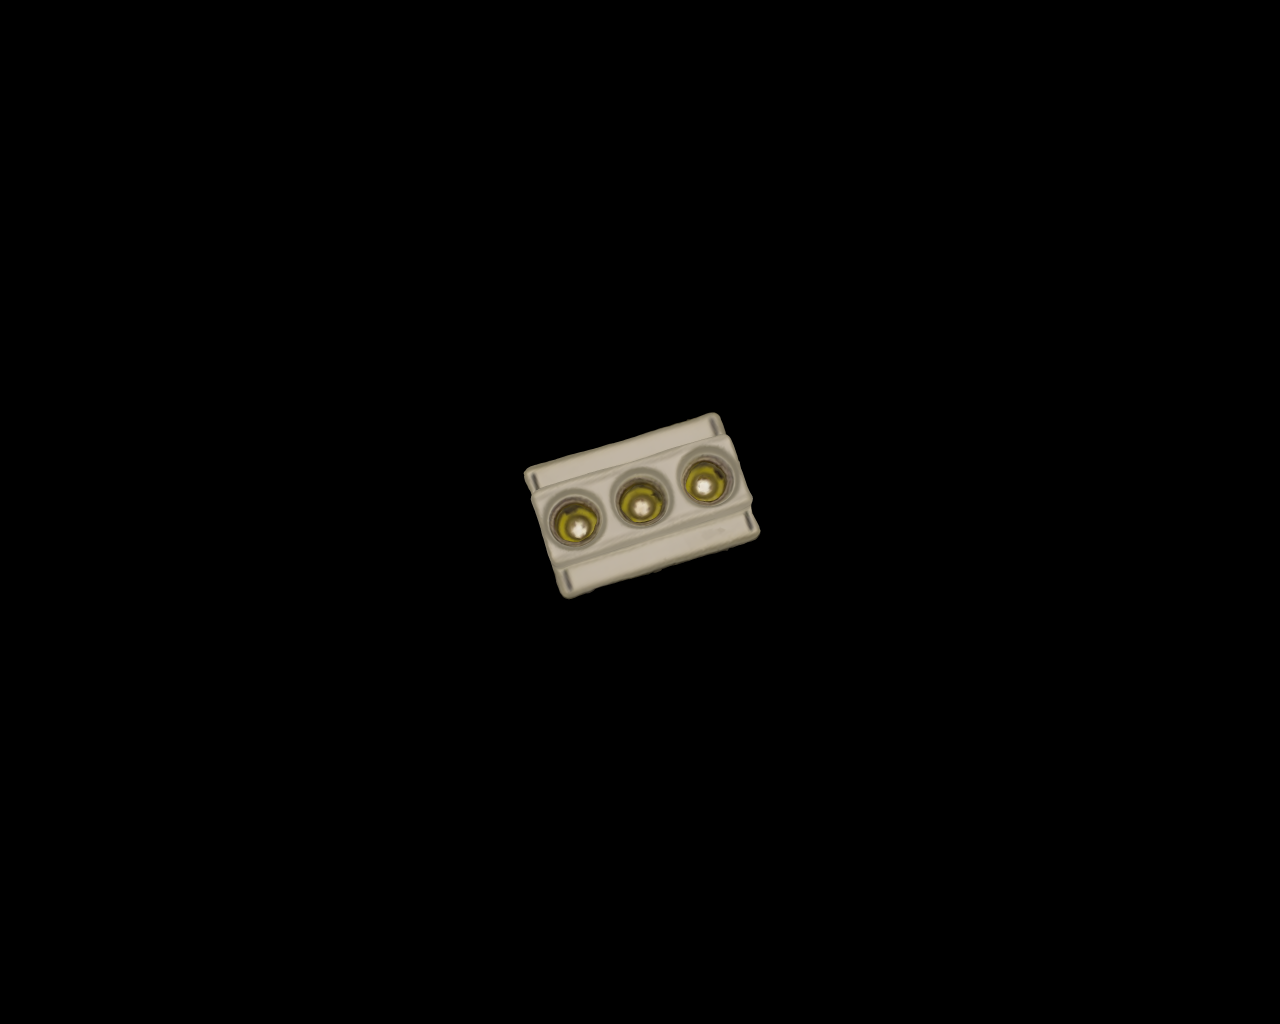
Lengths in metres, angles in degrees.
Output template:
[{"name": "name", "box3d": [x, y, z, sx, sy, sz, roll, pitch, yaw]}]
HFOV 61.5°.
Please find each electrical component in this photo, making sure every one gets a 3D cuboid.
[{"name": "electrical component", "box3d": [0.001, -0.003, 0.650, 0.121, 0.079, 0.063, -18, -11, -4]}]
